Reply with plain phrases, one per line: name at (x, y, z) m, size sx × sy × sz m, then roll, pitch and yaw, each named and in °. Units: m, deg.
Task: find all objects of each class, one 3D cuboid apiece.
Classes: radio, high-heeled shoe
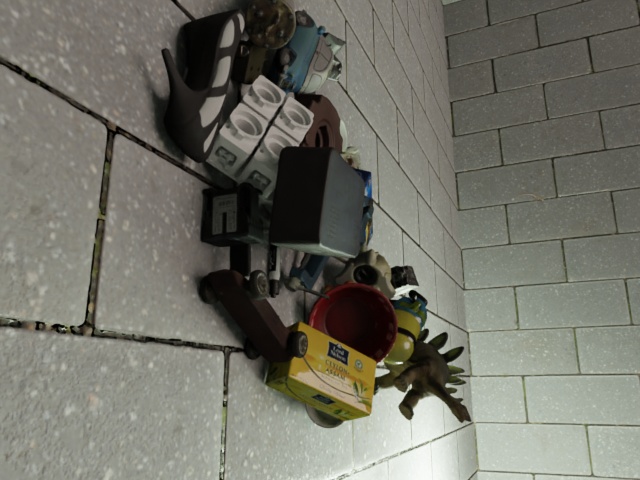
radio at (0.005, -0.046, 0.764) m, size 0.229 × 0.073 × 0.131 m, roll 20°, pitch 75°, yaw -74°
high-heeled shoe at (-0.138, -0.216, 0.723) m, size 0.249 × 0.086 × 0.145 m, roll -62°, pitch 144°, yaw -49°

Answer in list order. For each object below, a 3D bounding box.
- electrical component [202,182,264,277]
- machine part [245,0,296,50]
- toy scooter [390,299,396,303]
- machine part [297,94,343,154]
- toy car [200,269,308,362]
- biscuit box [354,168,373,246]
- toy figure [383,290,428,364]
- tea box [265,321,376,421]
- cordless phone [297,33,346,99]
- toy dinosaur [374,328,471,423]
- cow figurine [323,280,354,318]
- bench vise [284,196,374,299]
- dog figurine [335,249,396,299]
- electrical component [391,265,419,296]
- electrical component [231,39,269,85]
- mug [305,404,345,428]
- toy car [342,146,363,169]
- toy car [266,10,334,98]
electrical component at (-0.117, -0.012, 0.720) m, size 0.047 × 0.075 × 0.119 m, roll 29°, pitch 60°, yaw -64°
machine part at (-0.078, -0.361, 0.848) m, size 0.243 × 0.079 × 0.079 m, roll -98°, pitch 168°, yaw -55°
toy scooter at (0.138, 0.174, 1.196) m, size 0.184 × 0.135 × 0.075 m, roll -21°, pitch 105°, yaw -66°
machine part at (-0.011, -0.183, 1.007) m, size 0.179 × 0.056 × 0.179 m, roll 4°, pitch 90°, yaw -65°
toy car at (-0.087, 0.102, 0.738) m, size 0.053 × 0.089 × 0.201 m, roll -72°, pitch 146°, yaw -42°
biscuit box at (0.073, -0.060, 1.123) m, size 0.202 × 0.063 × 0.059 m, roll 81°, pitch 29°, yaw -52°
toy figure at (0.169, 0.173, 1.085) m, size 0.180 × 0.089 × 0.082 m, roll -39°, pitch 119°, yaw -44°
tea box at (0.005, 0.213, 0.862) m, size 0.169 × 0.068 × 0.098 m, roll 30°, pitch 50°, yaw -25°
cordless phone at (-0.006, -0.319, 1.092) m, size 0.146 × 0.089 × 0.184 m, roll -26°, pitch 118°, yaw -67°
toy dinosaur at (0.192, 0.262, 1.163) m, size 0.472 × 0.198 × 0.105 m, roll -149°, pitch -130°, yaw -65°
cow figurine at (0.053, 0.193, 1.052) m, size 0.194 × 0.086 × 0.127 m, roll 69°, pitch 29°, yaw -24°
bench vise at (0.007, -0.001, 0.963) m, size 0.240 × 0.129 × 0.223 m, roll -64°, pitch 152°, yaw -26°
dog figurine at (0.105, 0.057, 1.148) m, size 0.172 × 0.121 × 0.191 m, roll -63°, pitch -179°, yaw 33°
electrical component at (0.178, 0.106, 1.331) m, size 0.134 × 0.115 × 0.058 m, roll 17°, pitch 55°, yaw -66°
electrical component at (-0.116, -0.286, 0.841) m, size 0.102 × 0.045 × 0.078 m, roll -42°, pitch 151°, yaw -60°
mug at (0.022, 0.279, 0.978) m, size 0.107 × 0.081 × 0.109 m, roll 40°, pitch 39°, yaw -73°
toy car at (0.049, -0.156, 1.177) m, size 0.202 × 0.056 × 0.073 m, roll -47°, pitch 127°, yaw -62°
toy car at (-0.028, -0.312, 0.937) m, size 0.109 × 0.103 × 0.162 m, roll 129°, pitch -22°, yaw -54°
